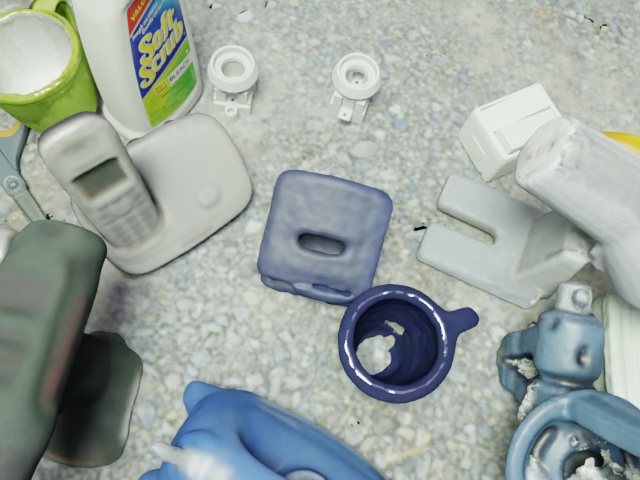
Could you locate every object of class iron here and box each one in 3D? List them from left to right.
[{"bbox_3d":[-0.006,0.196,0.414,0.258,0.141,0.119,24,72,3],"label":"iron"}]

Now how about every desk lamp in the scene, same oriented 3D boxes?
[{"bbox_3d":[0.207,-0.009,0.461,0.203,0.213,0.118,23,72,2],"label":"desk lamp"}]

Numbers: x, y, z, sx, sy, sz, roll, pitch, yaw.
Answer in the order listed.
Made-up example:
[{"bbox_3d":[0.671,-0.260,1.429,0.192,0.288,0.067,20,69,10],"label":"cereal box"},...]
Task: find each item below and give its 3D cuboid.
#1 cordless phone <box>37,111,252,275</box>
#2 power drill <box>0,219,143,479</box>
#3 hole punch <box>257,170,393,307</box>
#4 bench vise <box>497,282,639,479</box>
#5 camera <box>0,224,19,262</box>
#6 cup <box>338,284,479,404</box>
[{"bbox_3d":[-0.133,-0.057,0.460,0.148,0.185,0.094,-37,79,-15],"label":"cordless phone"},{"bbox_3d":[-0.187,0.112,0.389,0.075,0.208,0.230,8,72,-2],"label":"power drill"},{"bbox_3d":[0.005,0.002,0.503,0.108,0.091,0.101,13,72,-1],"label":"hole punch"},{"bbox_3d":[0.188,0.130,0.412,0.121,0.219,0.207,-11,74,-8],"label":"bench vise"},{"bbox_3d":[-0.312,0.050,0.454,0.143,0.101,0.137,3,72,-4],"label":"camera"},{"bbox_3d":[0.068,0.086,0.481,0.118,0.095,0.091,-18,75,-10],"label":"cup"}]
